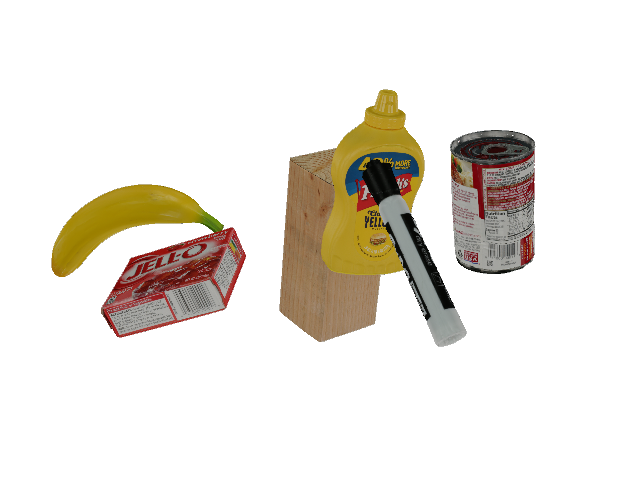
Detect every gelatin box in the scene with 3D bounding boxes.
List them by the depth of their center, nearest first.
[{"bbox_3d":[-0.104,0.029,0.760,0.089,0.030,0.073,-16,25,17],"label":"gelatin box"}]

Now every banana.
[{"bbox_3d":[-0.188,-0.013,0.993,0.198,0.069,0.037,-14,17,28],"label":"banana"}]

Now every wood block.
[{"bbox_3d":[0.015,0.004,1.276,0.090,0.206,0.090,-15,32,-34],"label":"wood block"}]

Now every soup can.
[{"bbox_3d":[0.143,-0.032,0.880,0.068,0.102,0.068,-5,25,2],"label":"soup can"}]

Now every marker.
[{"bbox_3d":[0.053,0.004,0.624,0.020,0.121,0.020,-19,-22,-8],"label":"marker"}]

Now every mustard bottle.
[{"bbox_3d":[0.058,-0.060,1.097,0.096,0.192,0.058,-1,24,-16],"label":"mustard bottle"}]
